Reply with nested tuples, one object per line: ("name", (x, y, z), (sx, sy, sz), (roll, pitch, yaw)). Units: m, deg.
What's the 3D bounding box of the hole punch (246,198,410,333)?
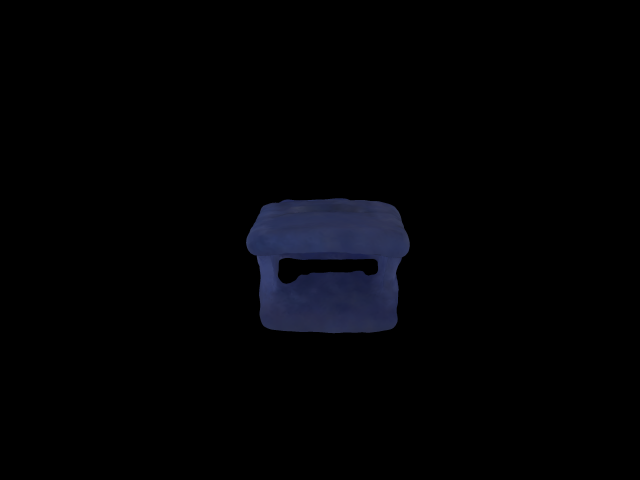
("hole punch", (0.004, 0.001, 0.400), (0.108, 0.091, 0.101), (0, 43, 0))
